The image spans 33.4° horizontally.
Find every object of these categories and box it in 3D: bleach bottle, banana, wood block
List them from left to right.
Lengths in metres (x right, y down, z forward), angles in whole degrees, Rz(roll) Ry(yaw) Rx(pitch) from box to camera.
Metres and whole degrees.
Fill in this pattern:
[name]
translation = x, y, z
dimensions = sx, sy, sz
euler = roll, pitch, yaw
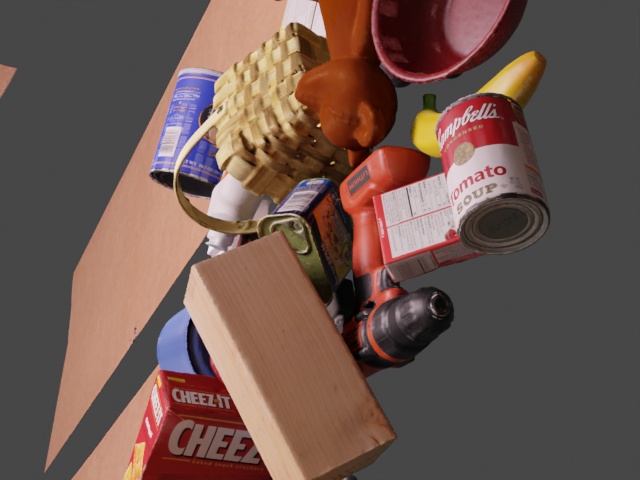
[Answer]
[bleach bottle]
translation = -0.072, -0.106, 1.254
dimensions = 0.251, 0.068, 0.103
euler = -69, 17, -10
[wood block]
translation = -0.030, 0.109, 0.919
dimensions = 0.206, 0.090, 0.090
euler = 60, 157, 18
[banana]
translation = 0.118, -0.103, 0.870
dimensions = 0.198, 0.037, 0.069
euler = 175, 104, -68

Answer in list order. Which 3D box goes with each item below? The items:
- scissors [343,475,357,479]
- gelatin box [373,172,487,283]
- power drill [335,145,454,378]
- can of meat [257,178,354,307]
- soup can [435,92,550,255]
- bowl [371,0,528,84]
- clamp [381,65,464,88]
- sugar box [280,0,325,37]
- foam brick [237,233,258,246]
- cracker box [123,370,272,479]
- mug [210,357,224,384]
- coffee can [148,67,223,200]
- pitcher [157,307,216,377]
[scissors]
translation = 0.003, 0.310, 0.964
dimensions = 0.096, 0.016, 0.202
euler = -136, 60, -66
[gelatin box]
translation = 0.090, -0.013, 0.834
dimensions = 0.030, 0.089, 0.073
euler = 58, -162, -46
[power drill]
translation = 0.060, 0.017, 0.922
dimensions = 0.185, 0.057, 0.187
euler = 140, 137, -59
[can of meat]
translation = -0.007, 0.001, 1.018
dimensions = 0.083, 0.058, 0.102
euler = -51, -52, -50
[soup can]
translation = 0.125, -0.048, 0.778
dimensions = 0.069, 0.068, 0.102
euler = 124, 150, -45
[bowl]
translation = 0.116, -0.198, 0.868
dimensions = 0.162, 0.055, 0.162
euler = -19, 65, 46
[clamp]
translation = 0.090, -0.199, 0.993
dimensions = 0.172, 0.039, 0.120
euler = -1, 77, 65
[sugar box]
translation = 0.009, -0.277, 1.242
dimensions = 0.176, 0.048, 0.093
euler = 29, 105, 65
[foam brick]
translation = -0.068, 0.028, 1.256
dimensions = 0.078, 0.053, 0.051
euler = -115, 42, -60
[cracker box]
translation = -0.112, 0.247, 1.089
dimensions = 0.072, 0.164, 0.214
euler = -117, 43, -57
[mug]
translation = -0.052, 0.110, 1.050
dimensions = 0.117, 0.093, 0.082
euler = 53, 126, 34
[coffee can]
translation = -0.148, -0.133, 1.352
dimensions = 0.103, 0.102, 0.140
euler = -17, 57, 67
[pitcher]
translation = -0.110, 0.132, 1.224
dimensions = 0.149, 0.145, 0.243
euler = -70, 15, -15
